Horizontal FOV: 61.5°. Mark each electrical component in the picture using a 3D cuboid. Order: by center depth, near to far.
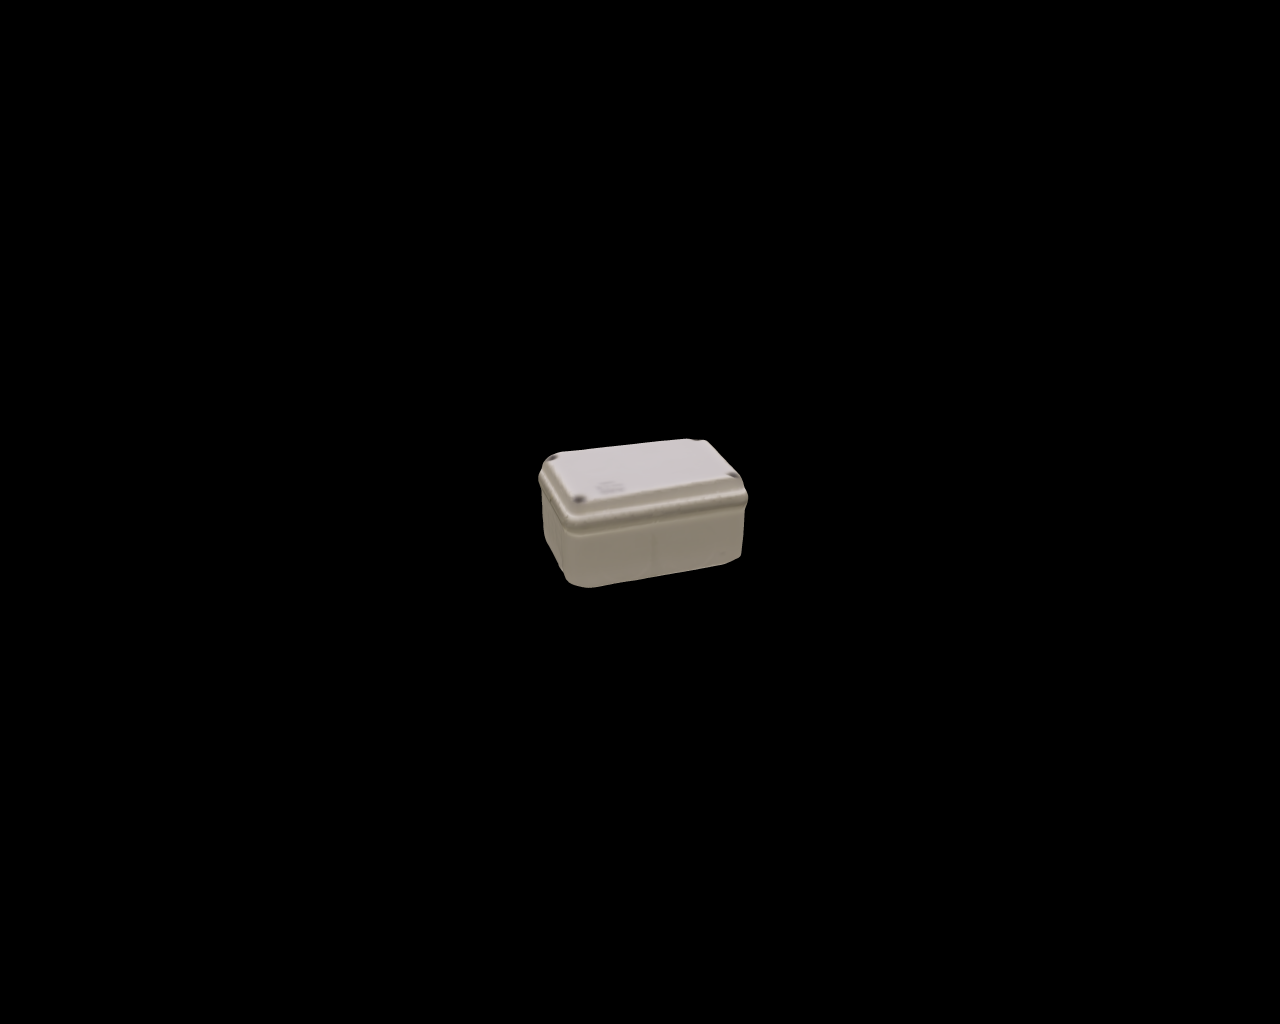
[{"bbox_3d":[0.001,-0.003,0.650,0.113,0.057,0.078,-8,28,-16],"label":"electrical component"}]
